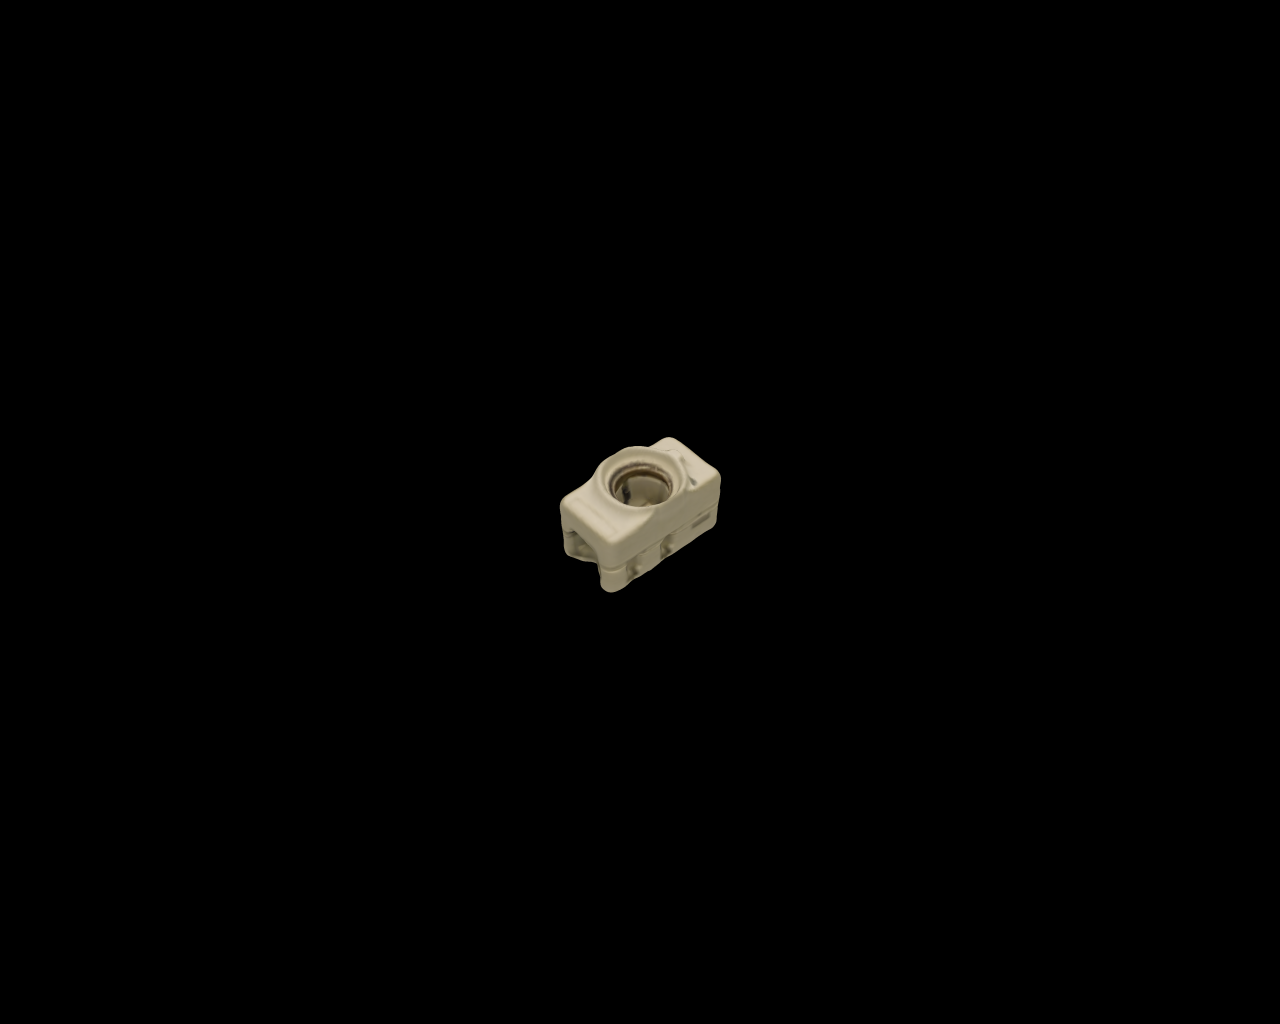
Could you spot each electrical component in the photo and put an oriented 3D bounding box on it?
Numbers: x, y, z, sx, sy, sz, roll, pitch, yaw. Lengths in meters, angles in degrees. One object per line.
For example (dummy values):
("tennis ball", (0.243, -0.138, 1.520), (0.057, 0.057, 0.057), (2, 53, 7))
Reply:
("electrical component", (0.001, -0.003, 0.650), (0.090, 0.055, 0.050), (-32, 54, -27))
